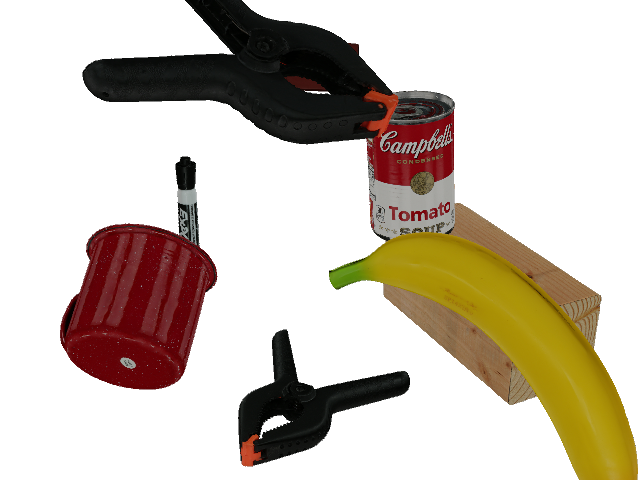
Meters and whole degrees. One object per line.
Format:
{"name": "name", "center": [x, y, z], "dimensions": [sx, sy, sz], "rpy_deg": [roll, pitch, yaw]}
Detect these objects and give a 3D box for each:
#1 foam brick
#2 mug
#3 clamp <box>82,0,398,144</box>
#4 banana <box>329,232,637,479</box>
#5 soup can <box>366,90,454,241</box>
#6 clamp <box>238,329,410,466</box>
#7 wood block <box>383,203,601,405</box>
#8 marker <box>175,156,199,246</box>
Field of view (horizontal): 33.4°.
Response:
{"name": "foam brick", "center": [-0.002, -0.182, 1.118], "dimensions": [0.078, 0.051, 0.053], "rpy_deg": [1, 11, -10]}
{"name": "mug", "center": [-0.134, 0.050, 0.728], "dimensions": [0.117, 0.081, 0.093], "rpy_deg": [-12, -39, 30]}
{"name": "clamp", "center": [-0.044, -0.095, 0.603], "dimensions": [0.171, 0.120, 0.039], "rpy_deg": [28, -28, 7]}
{"name": "banana", "center": [0.099, 0.055, 0.552], "dimensions": [0.198, 0.070, 0.037], "rpy_deg": [41, 23, 13]}
{"name": "soup can", "center": [0.069, -0.056, 0.822], "dimensions": [0.068, 0.102, 0.068], "rpy_deg": [-3, 26, 1]}
{"name": "clamp", "center": [-0.011, 0.165, 1.088], "dimensions": [0.165, 0.036, 0.209], "rpy_deg": [12, 29, 19]}
{"name": "wood block", "center": [0.150, 0.050, 0.984], "dimensions": [0.090, 0.090, 0.206], "rpy_deg": [-13, 30, -25]}
{"name": "marker", "center": [-0.121, -0.018, 0.980], "dimensions": [0.020, 0.121, 0.020], "rpy_deg": [0, 22, 0]}
